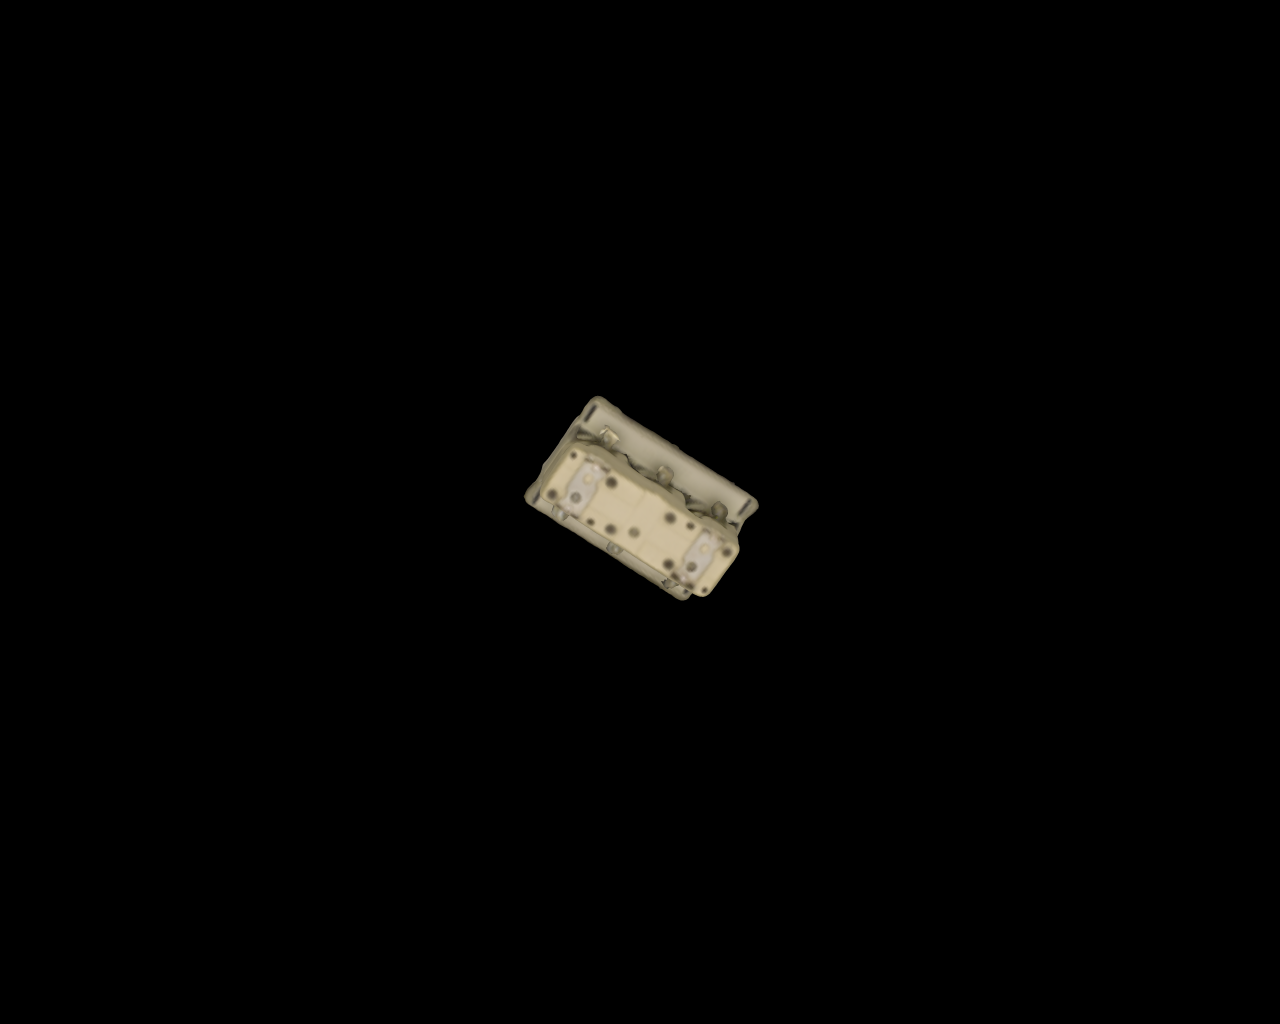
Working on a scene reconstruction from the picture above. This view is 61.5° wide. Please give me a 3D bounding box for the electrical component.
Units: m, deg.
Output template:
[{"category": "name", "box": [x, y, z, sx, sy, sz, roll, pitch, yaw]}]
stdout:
[{"category": "electrical component", "box": [0.001, -0.003, 0.650, 0.121, 0.078, 0.063, 33, 16, -11]}]
